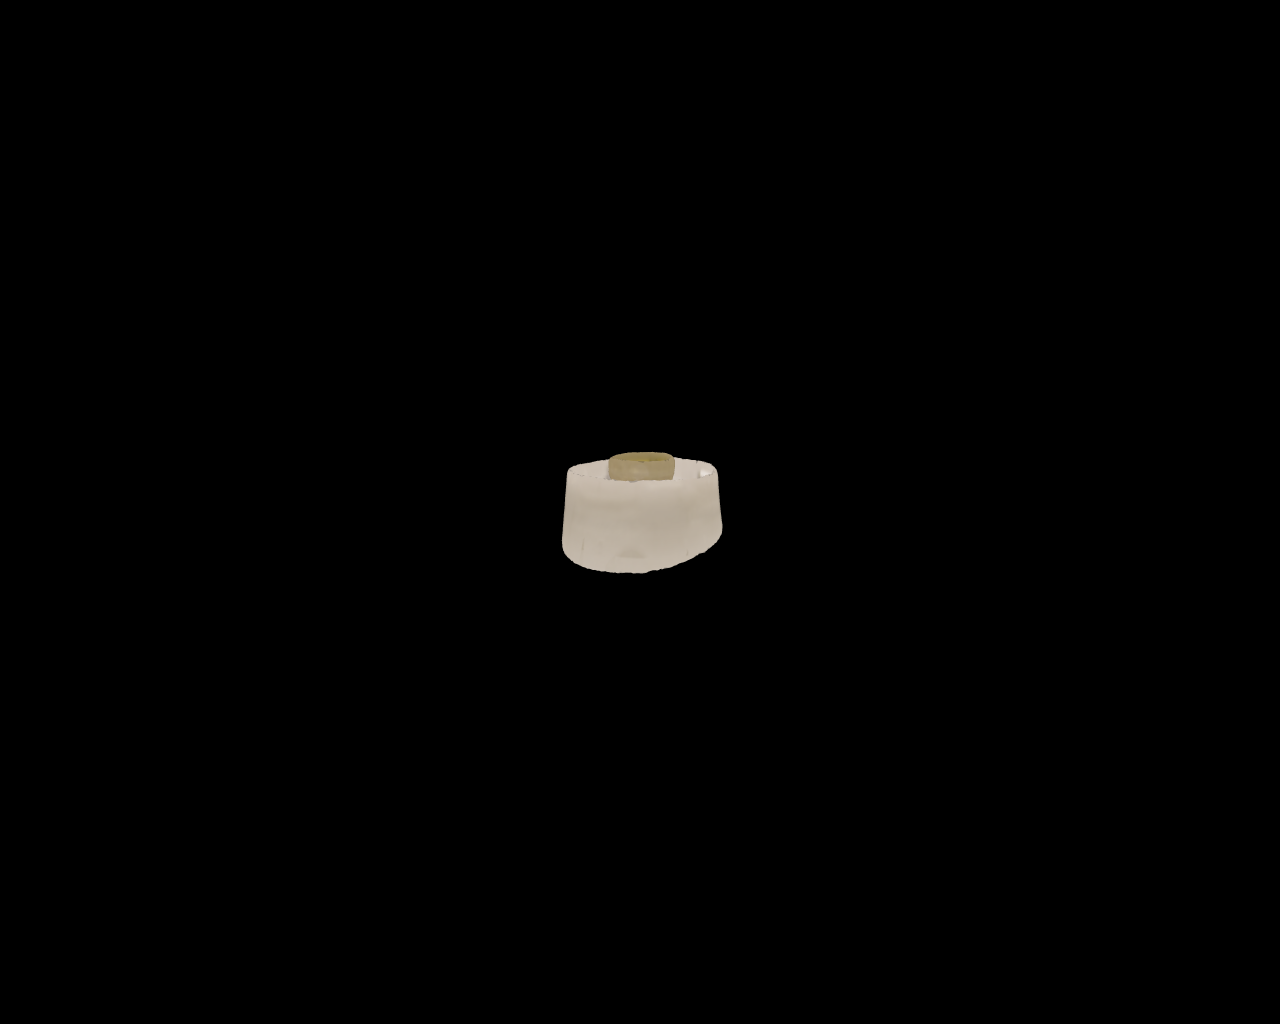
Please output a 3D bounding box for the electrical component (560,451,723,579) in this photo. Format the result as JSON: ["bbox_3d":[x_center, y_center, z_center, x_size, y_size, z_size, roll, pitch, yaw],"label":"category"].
[{"bbox_3d":[0.001,-0.003,0.650,0.099,0.064,0.099,0,12,0],"label":"electrical component"}]
